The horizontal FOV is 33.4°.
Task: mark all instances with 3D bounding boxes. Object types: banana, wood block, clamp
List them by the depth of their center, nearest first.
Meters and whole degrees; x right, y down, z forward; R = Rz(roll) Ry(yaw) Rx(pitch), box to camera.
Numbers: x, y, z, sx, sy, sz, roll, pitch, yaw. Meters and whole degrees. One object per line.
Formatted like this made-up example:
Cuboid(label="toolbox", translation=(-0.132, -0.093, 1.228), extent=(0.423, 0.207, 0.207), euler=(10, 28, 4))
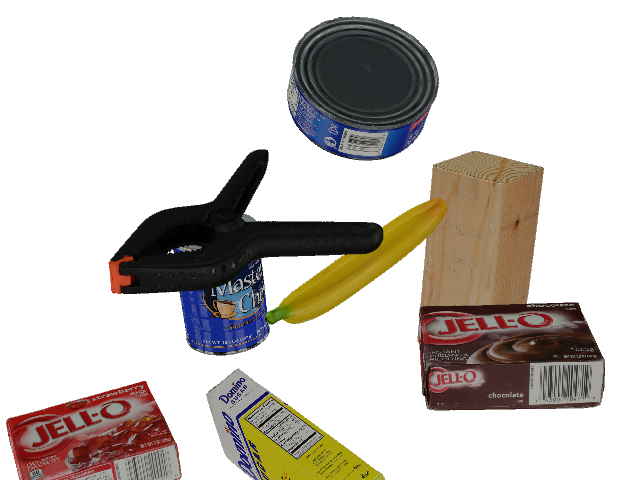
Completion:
Cuboid(label="clamp", translation=(-0.078, -0.011, 0.852), extent=(0.209, 0.036, 0.165), euler=(-18, 38, -27))
Cuboid(label="banana", translation=(0.037, 0.026, 1.007), extent=(0.198, 0.037, 0.069), euler=(-36, 2, -1))
Cuboid(label="wood block", translation=(0.173, 0.018, 1.164), extent=(0.090, 0.206, 0.090), euler=(19, 25, 36))

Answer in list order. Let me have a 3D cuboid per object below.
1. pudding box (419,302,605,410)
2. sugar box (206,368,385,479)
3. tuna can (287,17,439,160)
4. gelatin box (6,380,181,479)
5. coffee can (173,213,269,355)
Cuboid(label="pudding box", translation=(0.122, 0.075, 0.704), extent=(0.113, 0.039, 0.090), euler=(0, 21, 3))
Cuboid(label="sugar box", translation=(-0.019, 0.189, 0.892), extent=(0.176, 0.093, 0.048), euler=(27, 53, 36))
Cuboid(label="tuna can", translation=(0.024, -0.089, 0.626), extent=(0.086, 0.086, 0.034), euler=(0, -34, -11))
Cuboid(label="gelatin box", translation=(-0.135, 0.122, 0.630), extent=(0.089, 0.030, 0.073), euler=(-13, 27, -18))
Cuboid(label="coffee can", translation=(-0.117, 0.050, 1.262), extent=(0.103, 0.140, 0.103), euler=(-4, 26, 2))
